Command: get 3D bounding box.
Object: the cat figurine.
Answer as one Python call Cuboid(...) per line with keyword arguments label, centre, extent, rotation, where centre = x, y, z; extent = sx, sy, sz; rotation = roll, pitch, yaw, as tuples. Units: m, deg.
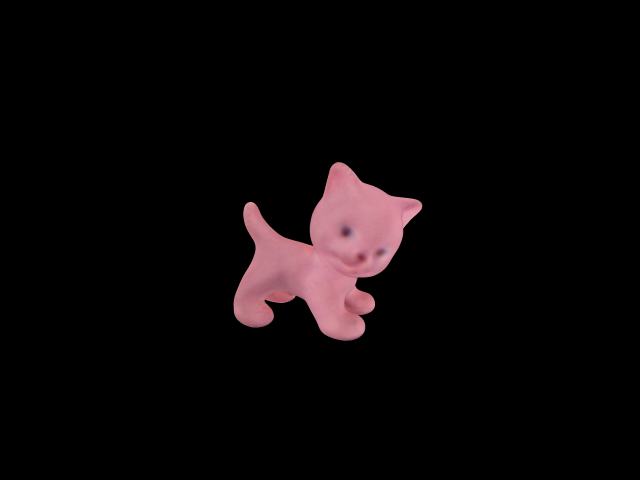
Cuboid(label="cat figurine", centre=(0.004, 0.001, 0.400), extent=(0.127, 0.118, 0.067), rotation=(5, 19, 15))
